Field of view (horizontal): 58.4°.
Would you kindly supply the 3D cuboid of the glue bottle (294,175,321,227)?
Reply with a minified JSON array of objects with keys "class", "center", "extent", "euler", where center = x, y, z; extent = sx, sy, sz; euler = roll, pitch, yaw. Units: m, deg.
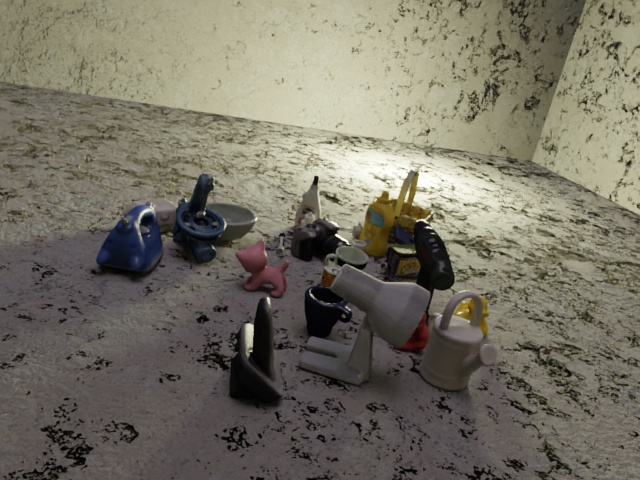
[{"class":"glue bottle","center":[-0.027,-0.115,1.748],"extent":[0.078,0.173,0.037],"euler":[14,21,5]}]

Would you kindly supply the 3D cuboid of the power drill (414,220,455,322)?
[{"class":"power drill","center":[0.243,0.083,1.347],"extent":[0.076,0.208,0.229],"euler":[7,22,-12]}]

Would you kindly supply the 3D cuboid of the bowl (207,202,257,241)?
[{"class":"bowl","center":[-0.260,-0.043,1.577],"extent":[0.167,0.075,0.167],"euler":[11,21,-4]}]

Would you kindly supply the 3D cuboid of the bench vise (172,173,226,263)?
[{"class":"bench vise","center":[-0.317,-0.076,1.429],"extent":[0.206,0.220,0.122],"euler":[27,26,33]}]

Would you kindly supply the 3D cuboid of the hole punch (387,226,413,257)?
[{"class":"hole punch","center":[0.255,0.015,1.687],"extent":[0.101,0.091,0.108],"euler":[12,21,1]}]

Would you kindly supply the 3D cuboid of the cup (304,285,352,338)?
[{"class":"cup","center":[0.016,0.160,1.188],"extent":[0.117,0.095,0.092],"euler":[28,27,36]}]

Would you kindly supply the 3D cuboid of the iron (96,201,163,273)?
[{"class":"iron","center":[-0.426,-0.023,1.347],"extent":[0.118,0.141,0.258],"euler":[11,21,-1]}]

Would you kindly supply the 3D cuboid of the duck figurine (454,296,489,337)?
[{"class":"duck figurine","center":[0.368,0.170,1.364],"extent":[0.078,0.086,0.104],"euler":[5,22,-18]}]

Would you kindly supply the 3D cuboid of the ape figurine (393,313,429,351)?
[{"class":"ape figurine","center":[0.200,0.189,1.218],"extent":[0.077,0.092,0.076],"euler":[26,25,32]}]

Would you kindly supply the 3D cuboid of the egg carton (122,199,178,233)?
[{"class":"egg carton","center":[-0.443,-0.063,1.537],"extent":[0.151,0.069,0.107],"euler":[-10,30,-44]}]

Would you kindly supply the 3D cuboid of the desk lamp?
[{"class":"desk lamp","center":[0.083,0.158,1.067],"extent":[0.203,0.213,0.118],"euler":[14,21,6]}]

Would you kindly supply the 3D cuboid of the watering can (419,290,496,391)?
[{"class":"watering can","center":[0.271,0.190,1.113],"extent":[0.172,0.194,0.101],"euler":[28,27,36]}]

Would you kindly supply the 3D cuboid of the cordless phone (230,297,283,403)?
[{"class":"cordless phone","center":[-0.098,0.168,0.983],"extent":[0.094,0.185,0.147],"euler":[6,22,-15]}]

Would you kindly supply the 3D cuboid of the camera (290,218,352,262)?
[{"class":"camera","center":[0.014,0.006,1.568],"extent":[0.144,0.101,0.136],"euler":[-8,29,-41]}]

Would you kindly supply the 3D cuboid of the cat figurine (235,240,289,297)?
[{"class":"cat figurine","center":[-0.133,0.060,1.329],"extent":[0.128,0.118,0.067],"euler":[12,21,0]}]
